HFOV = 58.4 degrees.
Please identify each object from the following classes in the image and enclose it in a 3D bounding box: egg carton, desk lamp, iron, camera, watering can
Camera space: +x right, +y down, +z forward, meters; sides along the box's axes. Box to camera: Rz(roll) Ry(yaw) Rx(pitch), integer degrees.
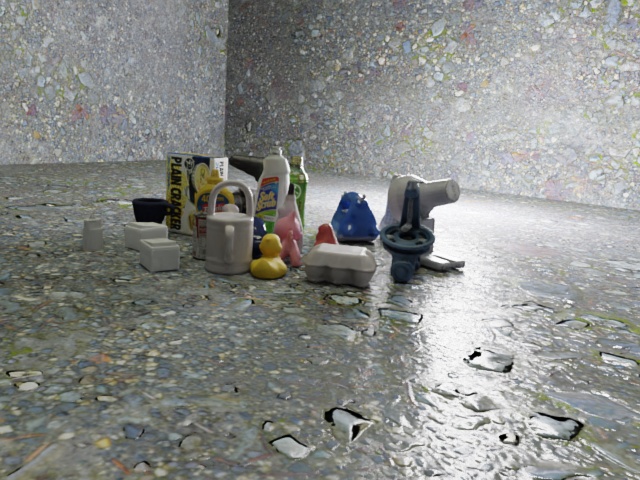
[{"bbox_3d":[0.044,0.052,1.199,0.150,0.069,0.107,5,12,7],"label":"egg carton"},{"bbox_3d":[0.263,-0.051,1.409,0.118,0.213,0.202,-6,16,-40],"label":"desk lamp"},{"bbox_3d":[0.086,-0.079,1.652,0.119,0.141,0.257,0,13,-16],"label":"iron"},{"bbox_3d":[-0.258,-0.123,1.846,0.137,0.101,0.142,-4,14,-34],"label":"camera"},{"bbox_3d":[-0.194,-0.033,1.219,0.101,0.194,0.172,-3,14,-31],"label":"watering can"}]

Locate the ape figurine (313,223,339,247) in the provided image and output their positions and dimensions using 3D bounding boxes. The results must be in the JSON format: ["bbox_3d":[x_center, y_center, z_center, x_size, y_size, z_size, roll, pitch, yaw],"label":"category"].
[{"bbox_3d":[0.012,0.005,1.354,0.075,0.092,0.078,14,15,38],"label":"ape figurine"}]

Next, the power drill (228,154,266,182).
[{"bbox_3d":[-0.166,-0.151,1.745,0.230,0.208,0.075,1,12,-13],"label":"power drill"}]

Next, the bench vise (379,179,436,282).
[{"bbox_3d":[0.189,-0.033,1.283,0.121,0.220,0.207,3,12,-6],"label":"bench vise"}]

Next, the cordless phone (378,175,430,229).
[{"bbox_3d":[0.252,-0.093,1.670,0.147,0.185,0.094,12,14,33],"label":"cordless phone"}]

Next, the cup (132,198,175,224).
[{"bbox_3d":[-0.430,-0.057,1.492,0.117,0.095,0.092,7,12,15],"label":"cup"}]

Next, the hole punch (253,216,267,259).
[{"bbox_3d":[-0.175,-0.007,1.352,0.109,0.091,0.101,-1,13,-20],"label":"hole punch"}]

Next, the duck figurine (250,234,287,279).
[{"bbox_3d":[-0.107,0.031,1.206,0.077,0.086,0.105,6,12,9],"label":"duck figurine"}]

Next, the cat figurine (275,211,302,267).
[{"bbox_3d":[-0.073,-0.008,1.324,0.067,0.118,0.127,3,12,-5],"label":"cat figurine"}]

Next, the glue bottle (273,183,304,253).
[{"bbox_3d":[-0.076,-0.053,1.403,0.078,0.173,0.037,2,12,-7],"label":"glue bottle"}]
